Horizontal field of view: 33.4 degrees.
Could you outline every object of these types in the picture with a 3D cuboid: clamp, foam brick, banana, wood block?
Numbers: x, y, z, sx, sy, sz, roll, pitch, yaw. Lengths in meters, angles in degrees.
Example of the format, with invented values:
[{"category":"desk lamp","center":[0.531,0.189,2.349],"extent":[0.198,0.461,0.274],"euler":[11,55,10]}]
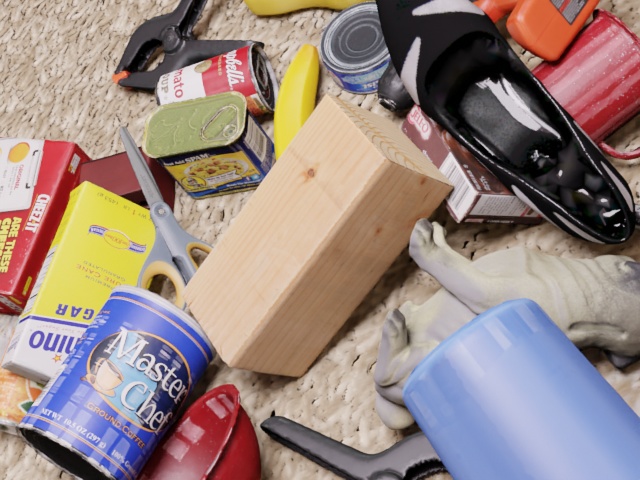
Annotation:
[{"category":"clamp","center":[-0.133,-0.194,1.072],"extent":[0.172,0.039,0.120],"euler":[-39,64,22]},{"category":"foam brick","center":[-0.183,-0.049,1.017],"extent":[0.078,0.053,0.051],"euler":[-14,58,18]},{"category":"banana","center":[-0.012,-0.091,0.969],"extent":[0.070,0.037,0.198],"euler":[-28,53,20]},{"category":"wood block","center":[-0.006,0.001,0.842],"extent":[0.206,0.090,0.091],"euler":[-52,51,18]},{"category":"clamp","center":[0.046,0.184,0.790],"extent":[0.210,0.036,0.164],"euler":[-19,55,11]}]

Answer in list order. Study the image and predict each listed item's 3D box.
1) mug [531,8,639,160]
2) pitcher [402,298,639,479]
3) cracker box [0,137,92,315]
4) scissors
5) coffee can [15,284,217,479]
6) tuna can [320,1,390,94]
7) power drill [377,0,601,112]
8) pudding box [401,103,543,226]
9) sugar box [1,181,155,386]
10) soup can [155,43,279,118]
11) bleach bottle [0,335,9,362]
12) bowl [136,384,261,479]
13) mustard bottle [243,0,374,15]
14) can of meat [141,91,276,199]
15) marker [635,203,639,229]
[{"category":"mug","center":[0.226,-0.114,0.853],"extent":[0.081,0.093,0.117],"euler":[-39,79,5]},{"category":"pitcher","center":[0.155,0.165,0.662],"extent":[0.149,0.145,0.243],"euler":[-36,71,-1]},{"category":"cracker box","center":[-0.338,-0.018,1.058],"extent":[0.214,0.072,0.164],"euler":[6,66,26]},{"category":"scissors","center":[-0.152,-0.008,0.946],"extent":[0.096,0.016,0.202],"euler":[-35,76,-26]},{"category":"coffee can","center":[-0.162,0.122,0.864],"extent":[0.103,0.102,0.140],"euler":[15,59,30]},{"category":"tuna can","center":[0.044,-0.181,1.000],"extent":[0.086,0.033,0.086],"euler":[-11,58,19]},{"category":"power drill","center":[0.140,-0.185,0.898],"extent":[0.184,0.057,0.188],"euler":[-56,26,-11]},{"category":"pudding box","center":[0.128,-0.064,0.862],"extent":[0.039,0.089,0.113],"euler":[-58,44,40]},{"category":"sugar box","center":[-0.204,0.046,0.945],"extent":[0.048,0.093,0.176],"euler":[-27,42,57]},{"category":"soup can","center":[-0.097,-0.140,1.020],"extent":[0.102,0.068,0.068],"euler":[-15,57,17]},{"category":"bleach bottle","center":[-0.404,0.114,1.019],"extent":[0.251,0.068,0.102],"euler":[9,65,31]},{"category":"bowl","center":[-0.094,0.190,0.811],"extent":[0.162,0.055,0.162],"euler":[-46,16,16]},{"category":"mustard bottle","center":[0.019,-0.272,1.048],"extent":[0.192,0.058,0.096],"euler":[3,65,26]},{"category":"can of meat","center":[-0.098,-0.084,0.978],"extent":[0.102,0.084,0.057],"euler":[-9,59,20]},{"category":"marker","center":[0.241,-0.020,0.828],"extent":[0.121,0.020,0.020],"euler":[25,75,33]}]
